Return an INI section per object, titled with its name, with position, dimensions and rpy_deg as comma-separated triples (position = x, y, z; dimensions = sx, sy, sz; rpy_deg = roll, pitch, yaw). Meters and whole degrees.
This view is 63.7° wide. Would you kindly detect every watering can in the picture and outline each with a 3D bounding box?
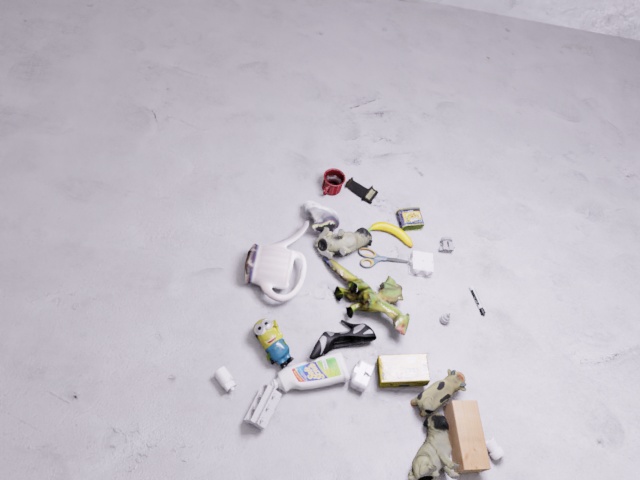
[watering can]
position = -0.156, 0.063, 1.905
dimensions = 0.224, 0.101, 0.356
rpy_deg = 10, 57, -3

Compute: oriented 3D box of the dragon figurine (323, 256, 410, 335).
[dragon figurine]
position = 0.193, 0.185, 1.912
dimensions = 0.243, 0.119, 0.418
rpy_deg = -1, 42, -32

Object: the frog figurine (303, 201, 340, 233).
[frog figurine]
position = 0.006, -0.103, 2.039
dimensions = 0.136, 0.121, 0.163
rpy_deg = 19, 40, -39
